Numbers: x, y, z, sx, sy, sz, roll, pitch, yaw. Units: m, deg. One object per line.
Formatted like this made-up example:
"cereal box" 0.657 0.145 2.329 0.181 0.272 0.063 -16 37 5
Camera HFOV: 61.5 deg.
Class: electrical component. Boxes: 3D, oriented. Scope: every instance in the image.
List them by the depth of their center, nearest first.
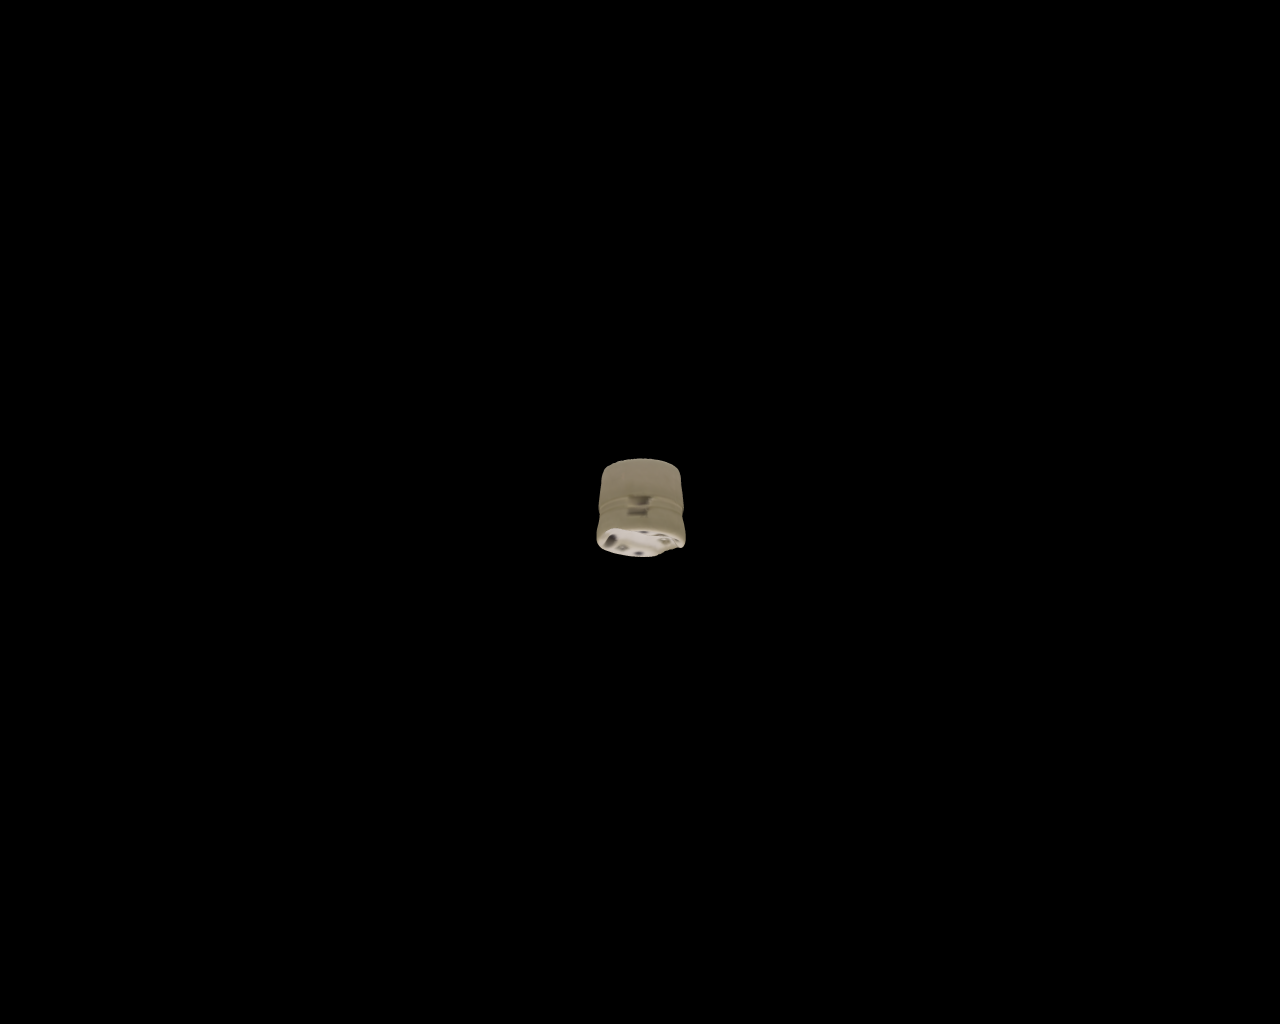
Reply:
"electrical component" 0.001 -0.003 0.650 0.055 0.047 0.055 0 -20 0
